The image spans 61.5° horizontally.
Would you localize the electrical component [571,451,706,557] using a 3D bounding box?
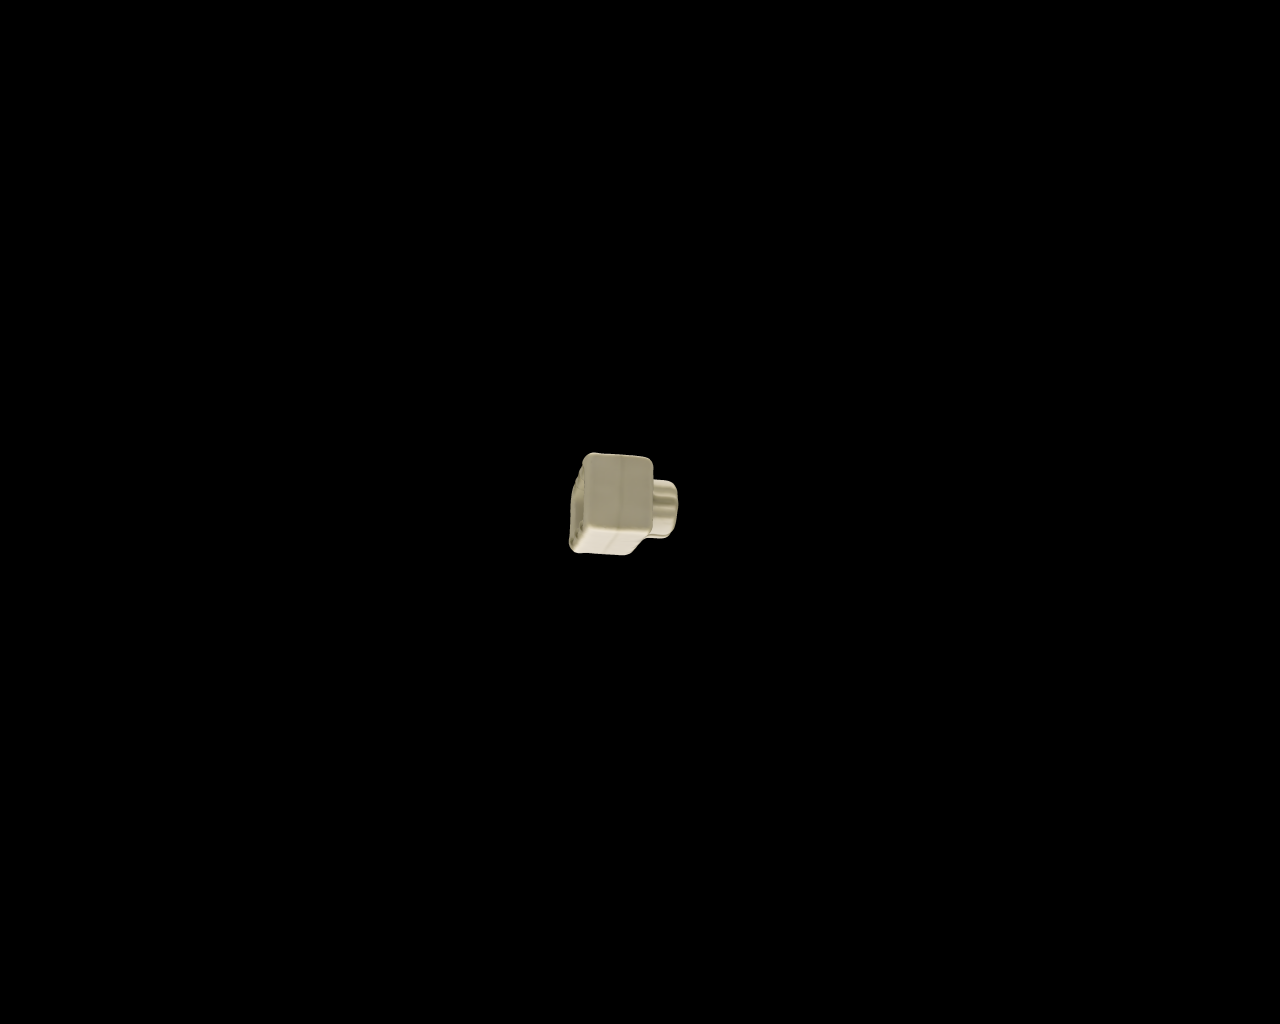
[{"bbox_3d":[0.001,-0.003,0.650,0.077,0.047,0.065,3,-16,-11],"label":"electrical component"}]
